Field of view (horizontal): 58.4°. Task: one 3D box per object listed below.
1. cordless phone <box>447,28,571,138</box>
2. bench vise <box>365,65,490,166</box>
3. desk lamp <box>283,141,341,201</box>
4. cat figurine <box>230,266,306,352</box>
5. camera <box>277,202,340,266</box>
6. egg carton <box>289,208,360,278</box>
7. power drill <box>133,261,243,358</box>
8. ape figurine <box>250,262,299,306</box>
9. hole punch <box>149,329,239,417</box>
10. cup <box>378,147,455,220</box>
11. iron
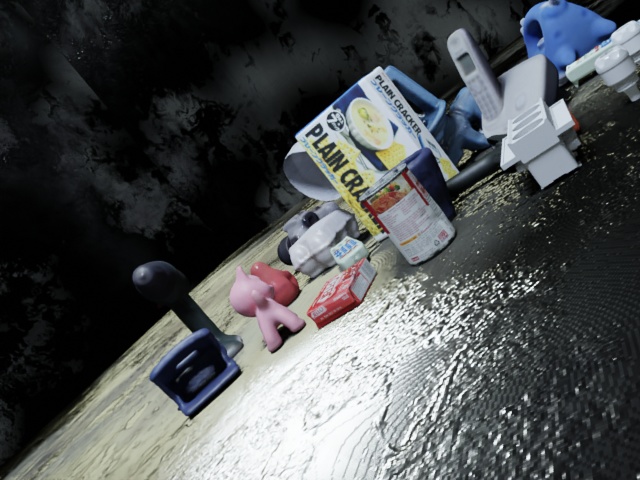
[{"bbox_3d":[0.272,-0.252,0.870,0.094,0.185,0.147,-42,8,-22],"label":"cordless phone"},{"bbox_3d":[0.181,-0.216,0.965,0.208,0.220,0.121,-43,9,-27],"label":"bench vise"},{"bbox_3d":[0.060,-0.130,1.061,0.204,0.213,0.117,-45,9,-37],"label":"desk lamp"},{"bbox_3d":[-0.089,0.091,0.825,0.067,0.118,0.127,-40,8,-11],"label":"cat figurine"},{"bbox_3d":[-0.029,-0.009,1.211,0.136,0.101,0.143,-31,11,48],"label":"camera"},{"bbox_3d":[0.010,0.004,1.064,0.107,0.069,0.150,-34,9,36],"label":"egg carton"},{"bbox_3d":[-0.223,0.119,0.960,0.076,0.208,0.229,-40,7,-9],"label":"power drill"},{"bbox_3d":[-0.085,0.075,1.006,0.078,0.092,0.076,-40,8,-7],"label":"ape figurine"},{"bbox_3d":[-0.184,0.186,0.822,0.109,0.091,0.101,-41,8,-16],"label":"hole punch"},{"bbox_3d":[0.122,-0.050,0.737,0.118,0.095,0.091,-42,8,-25],"label":"cup"},{"bbox_3d":[0.409,-0.358,1.021,0.118,0.141,0.258,-38,7,7],"label":"iron"}]
